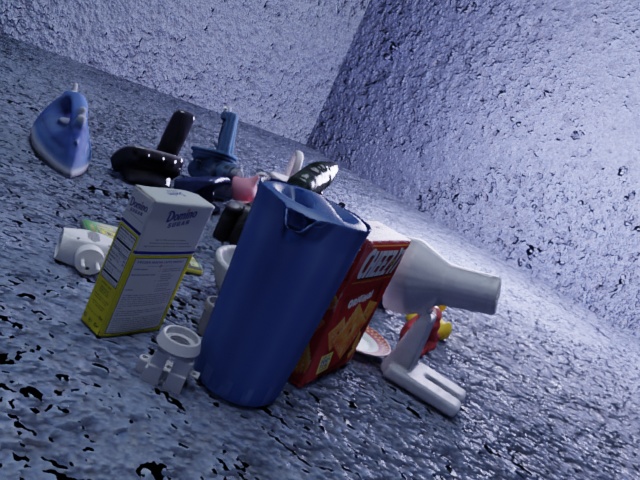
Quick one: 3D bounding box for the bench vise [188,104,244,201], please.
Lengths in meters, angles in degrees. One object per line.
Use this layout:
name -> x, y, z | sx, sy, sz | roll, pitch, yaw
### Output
bench vise -> -0.236, -0.221, 1.454 | 0.206, 0.220, 0.122 | 32, 15, 26

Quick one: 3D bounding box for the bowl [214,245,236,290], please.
bowl -> -0.094, 0.077, 0.875 | 0.167, 0.075, 0.167 | 24, 13, -6

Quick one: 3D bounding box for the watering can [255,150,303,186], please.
watering can -> -0.081, -0.134, 1.460 | 0.173, 0.194, 0.100 | 16, 16, -35

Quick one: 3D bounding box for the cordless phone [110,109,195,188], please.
cordless phone -> -0.363, -0.213, 1.265 | 0.093, 0.185, 0.148 | 35, 16, 36

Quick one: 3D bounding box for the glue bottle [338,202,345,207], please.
glue bottle -> 0.010, 0.004, 1.137 | 0.078, 0.173, 0.037 | 26, 13, 2

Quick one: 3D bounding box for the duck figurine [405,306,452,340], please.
duck figurine -> 0.236, 0.149, 1.185 | 0.078, 0.086, 0.104 | 11, 19, -46

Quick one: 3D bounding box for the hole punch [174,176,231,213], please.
hole punch -> -0.267, -0.117, 1.275 | 0.101, 0.091, 0.109 | 28, 13, 11

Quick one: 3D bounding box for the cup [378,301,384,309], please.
cup -> 0.150, 0.098, 1.202 | 0.118, 0.095, 0.091 | 18, 15, -28

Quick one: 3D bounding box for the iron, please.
iron -> -0.506, -0.232, 1.170 | 0.119, 0.141, 0.257 | 16, 16, -36

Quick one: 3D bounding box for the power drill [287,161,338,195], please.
power drill -> -0.037, -0.089, 1.334 | 0.075, 0.208, 0.230 | 28, 13, 10

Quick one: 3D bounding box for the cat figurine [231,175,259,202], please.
cat figurine -> -0.171, -0.095, 1.308 | 0.067, 0.118, 0.127 | 18, 15, -30

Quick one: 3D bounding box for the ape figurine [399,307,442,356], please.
ape figurine -> 0.189, 0.160, 1.037 | 0.078, 0.092, 0.076 | 21, 14, -20

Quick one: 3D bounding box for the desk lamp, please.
desk lamp -> 0.173, 0.122, 0.888 | 0.202, 0.213, 0.118 | 29, 14, 17

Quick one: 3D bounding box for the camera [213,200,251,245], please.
camera -> -0.138, -0.023, 1.127 | 0.143, 0.101, 0.137 | 27, 13, 6
